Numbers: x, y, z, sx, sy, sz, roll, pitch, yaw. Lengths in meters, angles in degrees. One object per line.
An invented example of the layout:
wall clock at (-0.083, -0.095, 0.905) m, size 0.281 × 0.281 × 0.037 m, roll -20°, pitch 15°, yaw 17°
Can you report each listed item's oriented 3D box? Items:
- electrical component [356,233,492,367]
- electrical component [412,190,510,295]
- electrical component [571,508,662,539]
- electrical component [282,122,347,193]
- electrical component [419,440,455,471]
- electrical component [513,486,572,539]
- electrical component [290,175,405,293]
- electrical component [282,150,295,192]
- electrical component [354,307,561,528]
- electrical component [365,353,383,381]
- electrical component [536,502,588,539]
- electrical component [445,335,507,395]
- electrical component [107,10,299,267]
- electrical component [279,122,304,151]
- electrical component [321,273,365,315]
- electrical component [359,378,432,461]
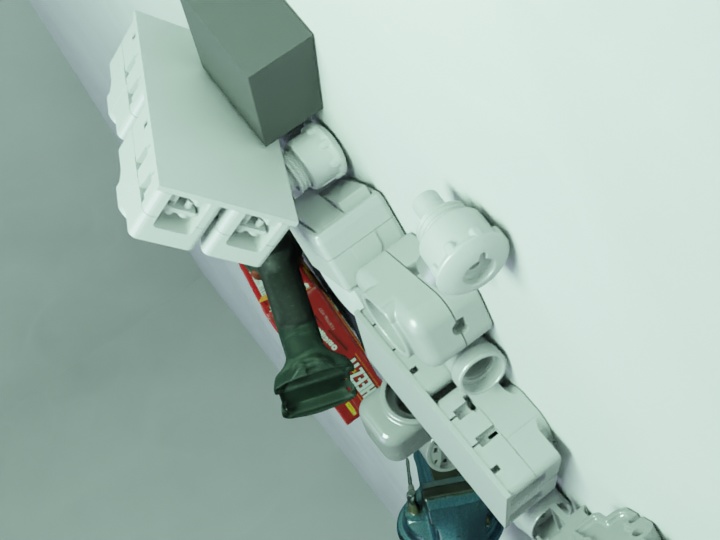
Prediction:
electrical component at (0.041, 0.023, 0.770) m, size 0.095 × 0.059 × 0.053 m, roll 42°, pitch 165°, yaw 51°
electrical component at (0.053, -0.020, 0.618) m, size 0.062 × 0.048 × 0.048 m, roll 56°, pitch 173°, yaw 33°
electrical component at (0.181, 0.203, 0.728) m, size 0.057 × 0.058 × 0.078 m, roll 59°, pitch 169°, yaw -11°
electrical component at (-0.044, -0.079, 0.819) m, size 0.048 × 0.062 × 0.048 m, roll 52°, pitch 170°, yaw 13°
electrical component at (0.082, 0.169, 1.095) m, size 0.055 × 0.055 × 0.047 m, roll 61°, pitch 172°, yaw -34°
electrical component at (0.145, 0.200, 0.929) m, size 0.077 × 0.043 × 0.079 m, roll 45°, pitch 167°, yaw 44°
electrical component at (-0.016, -0.035, 0.835) m, size 0.061 × 0.062 × 0.096 m, roll 59°, pitch 169°, yaw -25°
electrical component at (-0.072, -0.109, 0.917) m, size 0.081 × 0.042 × 0.063 m, roll 50°, pitch 166°, yaw 22°
electrical component at (0.080, 0.103, 0.855) m, size 0.186 × 0.060 × 0.105 m, roll 50°, pitch 170°, yaw 23°
electrical component at (0.051, 0.105, 1.040) m, size 0.066 × 0.047 × 0.076 m, roll 43°, pitch 165°, yaw 49°
electrical component at (0.170, 0.229, 0.847) m, size 0.081 × 0.064 × 0.042 m, roll 45°, pitch 168°, yaw 43°
electrical component at (0.079, 0.062, 0.787) m, size 0.046 × 0.040 × 0.040 m, roll 54°, pitch 173°, yaw 44°
electrical component at (-0.121, -0.095, 0.793) m, size 0.105 × 0.060 × 0.186 m, roll 14°, pitch -137°, yaw -32°
electrical component at (-0.058, -0.111, 0.859) m, size 0.061 × 0.035 × 0.035 m, roll 48°, pitch 169°, yaw 15°
electrical component at (0.000, 0.000, 0.912) m, size 0.080 × 0.051 × 0.080 m, roll 52°, pitch 170°, yaw 13°
electrical component at (0.049, 0.118, 0.950) m, size 0.053 × 0.095 × 0.059 m, roll 50°, pitch 169°, yaw 25°
